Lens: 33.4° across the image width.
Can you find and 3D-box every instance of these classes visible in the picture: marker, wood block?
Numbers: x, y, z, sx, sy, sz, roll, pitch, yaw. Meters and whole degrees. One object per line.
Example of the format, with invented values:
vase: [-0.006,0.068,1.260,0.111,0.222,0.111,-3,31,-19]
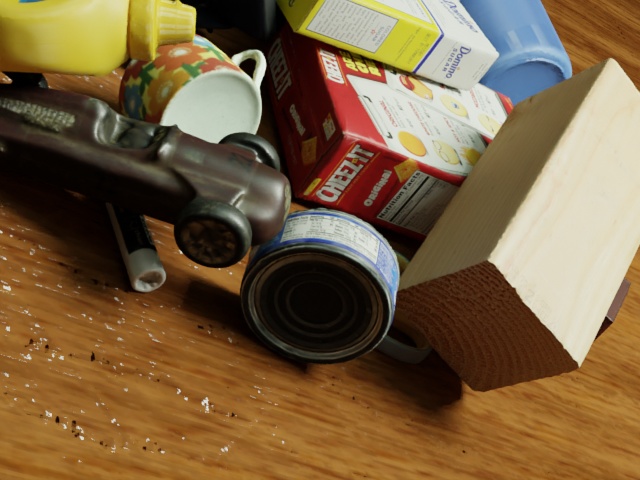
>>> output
marker: [-0.111,-0.023,0.595,0.020,0.020,0.121,9,43,-40]
wood block: [0.144,-0.012,0.684,0.090,0.091,0.205,48,52,-14]

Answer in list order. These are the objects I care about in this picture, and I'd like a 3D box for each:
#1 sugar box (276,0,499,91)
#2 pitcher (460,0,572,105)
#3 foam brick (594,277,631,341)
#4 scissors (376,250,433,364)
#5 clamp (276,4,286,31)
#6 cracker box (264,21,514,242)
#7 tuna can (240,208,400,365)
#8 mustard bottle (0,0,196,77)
sugar box: [0.043,-0.170,0.785,0.175,0.048,0.093,14,37,-40]
pitcher: [0.148,-0.215,1.015,0.149,0.145,0.243,-6,53,-19]
foam brick: [0.187,0.045,0.790,0.053,0.051,0.078,42,32,5]
scissors: [-0.004,0.001,0.678,0.202,0.016,0.096,40,34,-1]
clamp: [0.002,-0.183,0.891,0.209,0.036,0.164,25,26,-26]
cracker box: [0.070,-0.073,0.798,0.213,0.072,0.164,18,36,-29]
tuna can: [0.000,0.027,0.585,0.086,0.086,0.033,32,35,-13]
mustard bottle: [-0.161,-0.118,0.552,0.191,0.058,0.096,3,27,-6]
